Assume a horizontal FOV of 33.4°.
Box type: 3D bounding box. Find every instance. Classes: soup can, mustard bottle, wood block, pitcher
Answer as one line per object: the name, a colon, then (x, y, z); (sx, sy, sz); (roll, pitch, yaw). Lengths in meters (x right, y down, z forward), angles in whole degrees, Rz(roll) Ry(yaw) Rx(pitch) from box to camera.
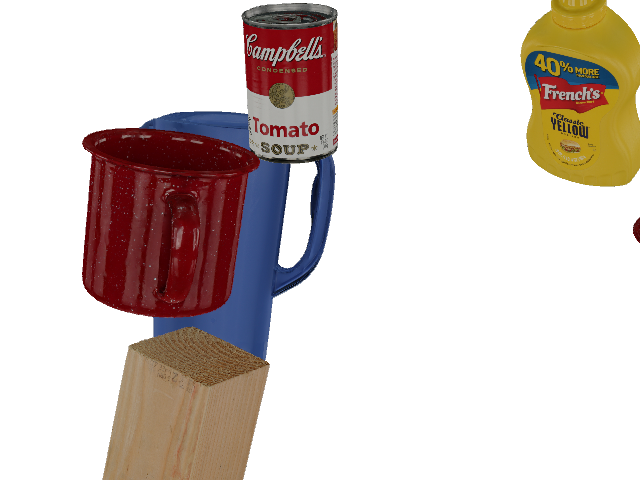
soup can: (-0.021, -0.114, 0.773); (0.068, 0.102, 0.068); (-1, 25, 0)
mustard bottle: (0.209, -0.131, 0.852); (0.096, 0.191, 0.058); (22, 57, 32)
wood block: (-0.124, 0.191, 0.918); (0.090, 0.206, 0.090); (22, 18, 27)
pitcher: (-0.086, 0.002, 0.999); (0.144, 0.243, 0.149); (-6, 15, -41)

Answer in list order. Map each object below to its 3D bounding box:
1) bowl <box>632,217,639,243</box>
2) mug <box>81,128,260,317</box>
bowl: (0.417, 0.018, 1.149); (0.162, 0.055, 0.162); (-1, 25, 0)
mug: (-0.080, -0.006, 0.560); (0.093, 0.081, 0.117); (3, 18, -20)
